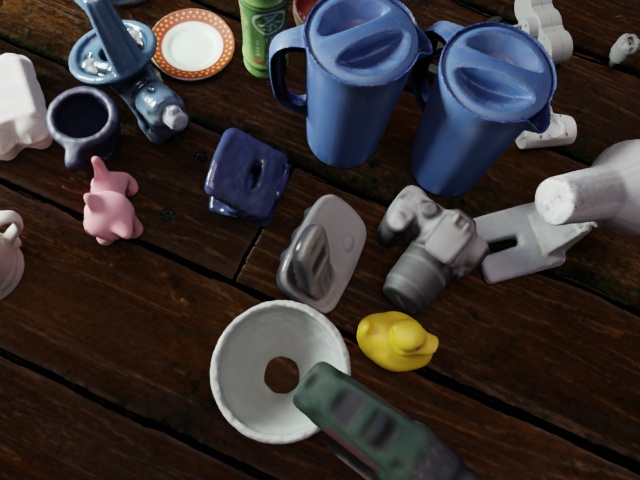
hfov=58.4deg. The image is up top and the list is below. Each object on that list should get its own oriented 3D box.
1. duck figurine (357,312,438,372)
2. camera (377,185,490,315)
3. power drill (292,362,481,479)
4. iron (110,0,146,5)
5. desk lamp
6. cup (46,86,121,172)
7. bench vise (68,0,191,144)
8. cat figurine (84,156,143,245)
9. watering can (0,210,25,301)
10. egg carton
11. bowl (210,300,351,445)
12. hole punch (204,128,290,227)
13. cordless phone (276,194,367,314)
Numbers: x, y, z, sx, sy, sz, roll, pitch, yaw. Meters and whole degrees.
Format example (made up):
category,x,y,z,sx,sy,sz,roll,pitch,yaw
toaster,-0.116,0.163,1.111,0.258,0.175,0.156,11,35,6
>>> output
category,x,y,z,sx,sy,sz,roll,pitch,yaw
duck figurine,0.100,0.123,0.724,0.104,0.086,0.077,18,70,2
camera,0.133,0.017,0.756,0.143,0.101,0.137,37,72,8
power drill,0.072,0.224,0.622,0.229,0.208,0.076,35,72,8
iron,-0.261,-0.473,0.873,0.258,0.141,0.118,-32,76,-14
desk lamp,0.322,-0.033,0.729,0.203,0.213,0.118,-15,73,-9
cup,-0.311,-0.134,0.776,0.091,0.095,0.118,5,70,-2
bench vise,-0.246,-0.243,0.752,0.207,0.220,0.121,28,71,6
cat figurine,-0.272,-0.046,0.736,0.067,0.118,0.128,-14,72,-9
watering can,-0.438,0.014,0.661,0.101,0.194,0.173,35,72,8
egg carton,-0.437,-0.186,0.797,0.107,0.069,0.150,-22,74,-12
bowl,-0.048,0.164,0.704,0.167,0.075,0.167,1,71,-4
hole punch,-0.096,-0.086,0.778,0.101,0.091,0.109,15,70,1
cordless phone,0.006,0.003,0.706,0.094,0.185,0.148,22,71,4
